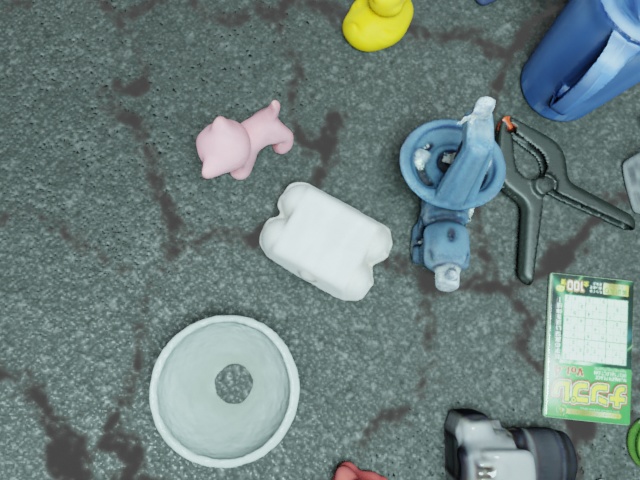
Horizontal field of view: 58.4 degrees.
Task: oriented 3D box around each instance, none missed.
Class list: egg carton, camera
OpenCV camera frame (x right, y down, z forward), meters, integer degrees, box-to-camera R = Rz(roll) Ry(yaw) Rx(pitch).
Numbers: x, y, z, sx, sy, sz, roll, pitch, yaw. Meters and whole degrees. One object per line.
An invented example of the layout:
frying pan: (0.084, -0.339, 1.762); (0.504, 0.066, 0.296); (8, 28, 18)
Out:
egg carton: (0.006, 0.002, 0.695); (0.150, 0.069, 0.107); (28, 82, 2)
camera: (0.218, 0.268, 0.648); (0.137, 0.101, 0.143); (-1, 82, -2)

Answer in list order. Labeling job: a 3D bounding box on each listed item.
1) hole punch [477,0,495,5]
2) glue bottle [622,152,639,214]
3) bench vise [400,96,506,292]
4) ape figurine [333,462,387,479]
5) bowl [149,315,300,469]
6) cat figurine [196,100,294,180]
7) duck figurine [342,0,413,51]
hole punch: (0.232, -0.383, 0.747); (0.109, 0.091, 0.101); (-32, 84, -6)
glue bottle: (0.419, -0.082, 0.668); (0.037, 0.173, 0.078); (-8, 82, -2)
bench vise: (0.161, -0.055, 0.632); (0.121, 0.219, 0.207); (-14, 82, -3)
ape figurine: (0.044, 0.292, 0.644); (0.076, 0.092, 0.078); (-31, 84, -5)
bowl: (-0.106, 0.171, 0.665); (0.167, 0.074, 0.167); (0, 82, -2)
cat figurine: (-0.095, -0.123, 0.686); (0.128, 0.117, 0.067); (-37, 84, -6)
duck figurine: (0.077, -0.297, 0.732); (0.104, 0.086, 0.077); (-35, 84, -6)
